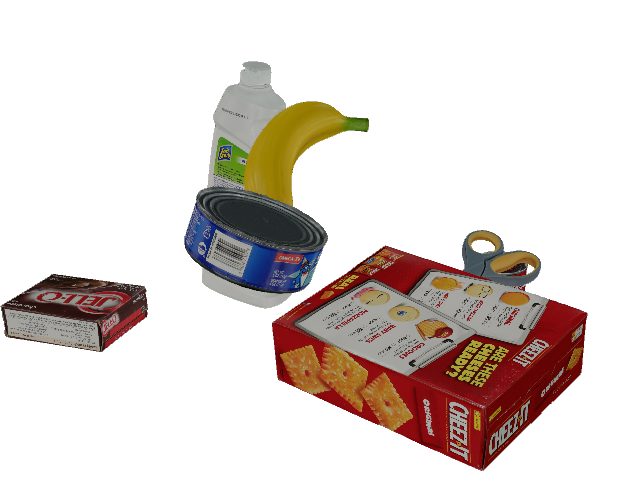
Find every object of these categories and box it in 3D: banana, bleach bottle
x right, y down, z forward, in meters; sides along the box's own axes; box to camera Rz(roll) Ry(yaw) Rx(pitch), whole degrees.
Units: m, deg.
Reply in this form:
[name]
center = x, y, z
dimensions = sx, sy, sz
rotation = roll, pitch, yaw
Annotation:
[banana]
center = -0.022, -0.068, 0.856
dimensions = 0.070, 0.037, 0.197
rotation = 14, 37, 16
[bleach bottle]
center = -0.069, -0.060, 1.118
dimensions = 0.103, 0.251, 0.068
rotation = 18, 28, 23

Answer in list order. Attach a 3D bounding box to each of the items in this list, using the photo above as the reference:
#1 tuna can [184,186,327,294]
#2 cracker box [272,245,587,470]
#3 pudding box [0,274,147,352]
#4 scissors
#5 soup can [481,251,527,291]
[tuna can]
center = -0.041, -0.001, 0.669
dimensions = 0.086, 0.034, 0.086
rotation = 18, 19, -7
[cracker box]
center = 0.092, 0.092, 0.909
dimensions = 0.214, 0.072, 0.163
rotation = 19, 36, 36
[pudding box]
center = -0.240, 0.070, 1.049
dimensions = 0.114, 0.039, 0.090
rotation = 4, 19, 20
[scissors]
center = 0.146, 0.030, 1.137
dimensions = 0.201, 0.016, 0.096
rotation = -9, 41, -30
[soup can]
center = 0.223, 0.073, 1.346
dimensions = 0.068, 0.102, 0.068
rotation = 0, 23, 0
